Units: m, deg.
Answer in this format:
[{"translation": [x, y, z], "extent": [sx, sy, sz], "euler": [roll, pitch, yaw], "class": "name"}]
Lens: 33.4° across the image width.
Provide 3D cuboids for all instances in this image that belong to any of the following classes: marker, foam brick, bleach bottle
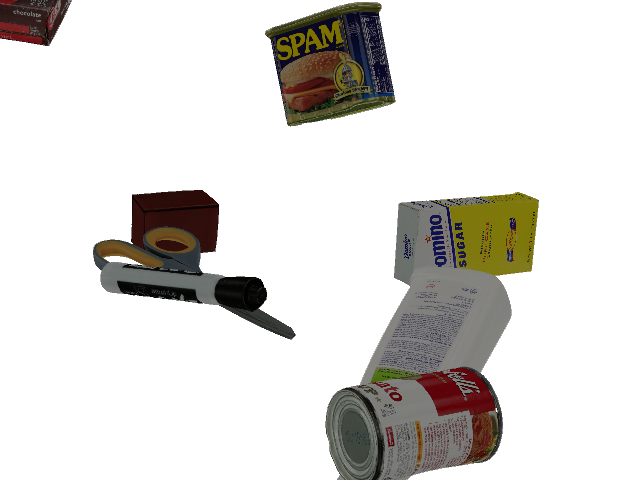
[{"translation": [-0.079, 0.026, 0.610], "extent": [0.121, 0.020, 0.020], "euler": [5, 3, 38], "class": "marker"}, {"translation": [-0.147, -0.018, 1.076], "extent": [0.078, 0.051, 0.053], "euler": [-5, 22, -22], "class": "foam brick"}, {"translation": [0.076, 0.126, 0.929], "extent": [0.103, 0.068, 0.250], "euler": [3, 40, 37], "class": "bleach bottle"}]

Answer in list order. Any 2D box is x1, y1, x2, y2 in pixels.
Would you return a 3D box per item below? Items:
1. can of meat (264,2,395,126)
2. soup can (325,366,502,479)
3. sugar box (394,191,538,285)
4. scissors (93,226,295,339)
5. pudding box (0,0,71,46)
[{"translation": [0.009, -0.148, 0.907], "extent": [0.102, 0.084, 0.057], "euler": [-10, 3, 36], "class": "can of meat"}, {"translation": [0.063, 0.126, 0.726], "extent": [0.102, 0.068, 0.069], "euler": [-5, 2, -31], "class": "soup can"}, {"translation": [0.172, -0.002, 1.249], "extent": [0.175, 0.093, 0.048], "euler": [-7, 18, -31], "class": "sugar box"}, {"translation": [-0.089, 0.028, 0.856], "extent": [0.202, 0.016, 0.096], "euler": [16, 30, 22], "class": "scissors"}, {"translation": [-0.253, -0.205, 0.874], "extent": [0.090, 0.039, 0.113], "euler": [9, 36, -4], "class": "pudding box"}]
